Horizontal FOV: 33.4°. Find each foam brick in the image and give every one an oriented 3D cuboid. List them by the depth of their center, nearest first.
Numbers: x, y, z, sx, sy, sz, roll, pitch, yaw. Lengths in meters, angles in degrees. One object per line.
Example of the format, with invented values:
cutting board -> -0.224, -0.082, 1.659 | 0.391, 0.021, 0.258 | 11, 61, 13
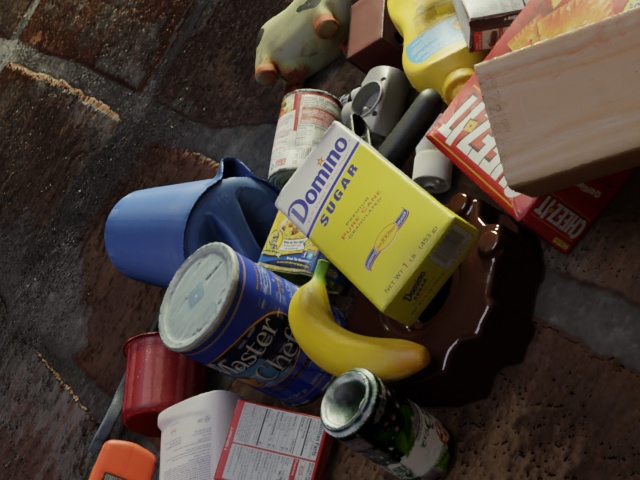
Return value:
foam brick -> 0.065, -0.212, 1.104 | 0.051, 0.053, 0.078 | -27, 46, 39

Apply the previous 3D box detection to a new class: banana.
banana -> 0.019, 0.075, 0.860 | 0.070, 0.037, 0.198 | -60, 32, 7

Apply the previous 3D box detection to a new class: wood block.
wood block -> 0.220, -0.102, 0.705 | 0.206, 0.090, 0.090 | -17, 82, 20

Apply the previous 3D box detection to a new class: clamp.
clamp -> 0.039, -0.055, 0.953 | 0.120, 0.039, 0.171 | -3, 57, 62

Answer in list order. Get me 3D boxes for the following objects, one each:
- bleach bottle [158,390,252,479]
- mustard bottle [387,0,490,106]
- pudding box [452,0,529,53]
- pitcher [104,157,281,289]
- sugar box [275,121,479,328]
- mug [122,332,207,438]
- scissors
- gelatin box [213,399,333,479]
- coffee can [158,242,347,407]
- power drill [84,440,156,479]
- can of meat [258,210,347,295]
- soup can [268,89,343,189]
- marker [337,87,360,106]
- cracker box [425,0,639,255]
bleach bottle -> -0.106, 0.265, 0.946 | 0.103, 0.068, 0.251 | -27, 47, 35
mustard bottle -> 0.122, -0.185, 1.000 | 0.096, 0.058, 0.191 | -24, 44, 17
pudding box -> 0.166, -0.220, 0.953 | 0.090, 0.039, 0.113 | -10, 45, 3
pitcher -> -0.137, 0.009, 1.141 | 0.243, 0.145, 0.149 | 3, 54, 57
sugar box -> 0.040, -0.018, 0.861 | 0.093, 0.048, 0.176 | -53, 46, 6
mug -> -0.159, 0.155, 1.088 | 0.117, 0.093, 0.081 | 115, 159, -56
scissors -> -0.207, 0.145, 1.185 | 0.201, 0.016, 0.096 | -66, 8, -10
gelatin box -> -0.037, 0.183, 0.914 | 0.089, 0.030, 0.073 | 10, 68, 17
coffee can -> -0.059, 0.078, 0.959 | 0.103, 0.140, 0.103 | -32, 42, 34
power drill -> -0.212, 0.262, 1.042 | 0.188, 0.057, 0.184 | 124, 162, -53
can of meat -> -0.007, 0.001, 1.024 | 0.102, 0.057, 0.084 | 7, 72, 50
soup can -> -0.014, -0.095, 1.100 | 0.069, 0.068, 0.102 | -22, 49, 42
marker -> 0.026, -0.144, 1.131 | 0.121, 0.020, 0.020 | -22, 48, 42
cracker box -> 0.199, -0.121, 0.841 | 0.214, 0.072, 0.164 | -52, 34, 11
